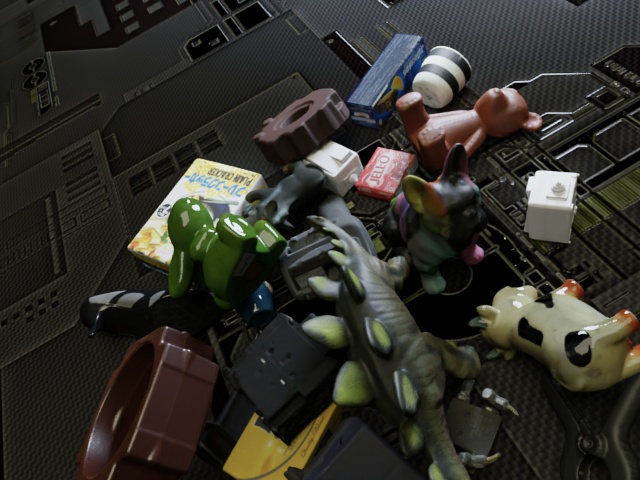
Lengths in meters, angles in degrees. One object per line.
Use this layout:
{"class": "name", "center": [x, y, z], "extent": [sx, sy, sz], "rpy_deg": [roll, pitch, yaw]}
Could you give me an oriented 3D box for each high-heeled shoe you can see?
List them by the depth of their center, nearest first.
{"class": "high-heeled shoe", "center": [-0.269, 0.108, 0.880], "extent": [0.249, 0.086, 0.145], "rpy_deg": [-10, 18, -7]}

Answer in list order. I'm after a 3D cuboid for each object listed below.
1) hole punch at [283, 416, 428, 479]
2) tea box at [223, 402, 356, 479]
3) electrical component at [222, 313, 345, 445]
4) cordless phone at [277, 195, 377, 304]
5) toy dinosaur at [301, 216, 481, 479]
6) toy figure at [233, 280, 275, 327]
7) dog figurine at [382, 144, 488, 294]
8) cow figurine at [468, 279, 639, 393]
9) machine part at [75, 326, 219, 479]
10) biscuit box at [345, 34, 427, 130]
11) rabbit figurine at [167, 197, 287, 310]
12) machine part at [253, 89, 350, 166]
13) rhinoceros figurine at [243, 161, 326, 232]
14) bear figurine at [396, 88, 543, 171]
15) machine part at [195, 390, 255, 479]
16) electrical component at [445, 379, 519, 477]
{"class": "hole punch", "center": [0.048, 0.266, 0.578], "extent": [0.142, 0.092, 0.116], "rpy_deg": [42, 71, 0]}
{"class": "tea box", "center": [-0.030, 0.237, 0.672], "extent": [0.098, 0.068, 0.169], "rpy_deg": [16, 64, 30]}
{"class": "electrical component", "center": [-0.034, 0.156, 0.652], "extent": [0.134, 0.058, 0.115], "rpy_deg": [-45, 52, -13]}
{"class": "cordless phone", "center": [-0.002, -0.002, 0.842], "extent": [0.147, 0.088, 0.184], "rpy_deg": [-25, 39, 3]}
{"class": "toy dinosaur", "center": [0.085, 0.138, 0.603], "extent": [0.105, 0.198, 0.472], "rpy_deg": [-47, 57, 24]}
{"class": "toy figure", "center": [-0.115, 0.066, 0.839], "extent": [0.064, 0.057, 0.155], "rpy_deg": [-6, 43, -27]}
{"class": "dog figurine", "center": [0.146, -0.042, 0.711], "extent": [0.108, 0.219, 0.192], "rpy_deg": [-30, 51, -6]}
{"class": "cow figurine", "center": [0.259, 0.107, 0.614], "extent": [0.127, 0.085, 0.195], "rpy_deg": [-31, 19, -1]}
{"class": "machine part", "center": [-0.221, 0.226, 0.689], "extent": [0.201, 0.087, 0.201], "rpy_deg": [-32, 36, 46]}
{"class": "biscuit box", "center": [0.129, -0.300, 1.006], "extent": [0.063, 0.059, 0.202], "rpy_deg": [21, 66, 33]}
{"class": "rabbit figurine", "center": [-0.156, 0.012, 0.782], "extent": [0.170, 0.121, 0.159], "rpy_deg": [36, 112, 26]}
{"class": "machine part", "center": [-0.035, -0.205, 0.965], "extent": [0.179, 0.056, 0.179], "rpy_deg": [-27, 27, 15]}
{"class": "rhinoceros figurine", "center": [-0.067, -0.049, 0.871], "extent": [0.190, 0.073, 0.112], "rpy_deg": [-42, 31, -16]}
{"class": "bear figurine", "center": [0.237, -0.191, 0.843], "extent": [0.196, 0.131, 0.120], "rpy_deg": [-26, 57, 10]}
{"class": "machine part", "center": [-0.112, 0.233, 0.704], "extent": [0.039, 0.084, 0.139], "rpy_deg": [-25, 24, 43]}
{"class": "electrical component", "center": [0.180, 0.215, 0.620], "extent": [0.078, 0.045, 0.102], "rpy_deg": [24, 67, 32]}
